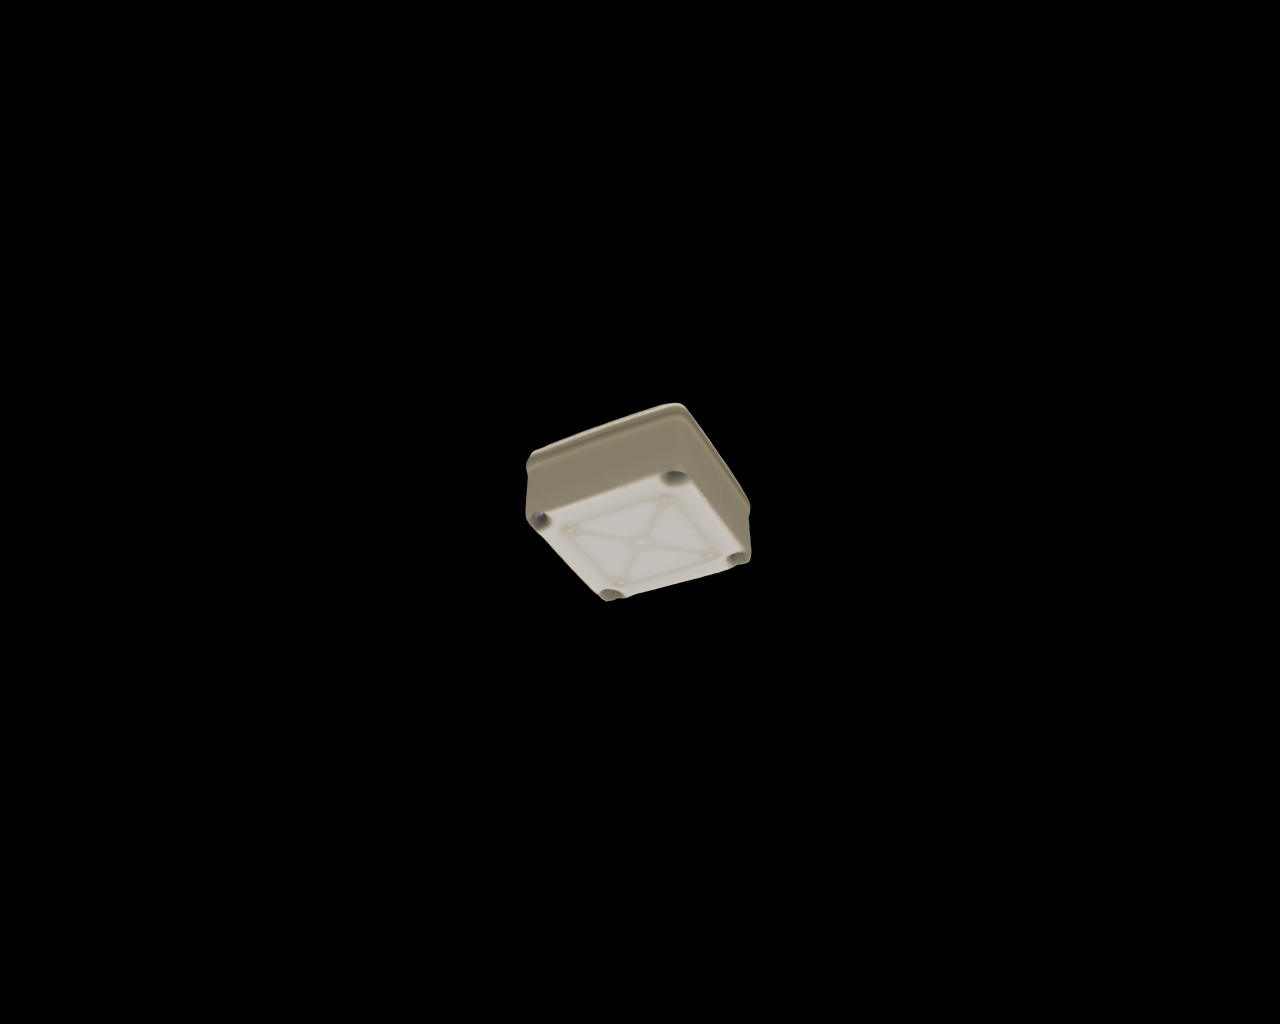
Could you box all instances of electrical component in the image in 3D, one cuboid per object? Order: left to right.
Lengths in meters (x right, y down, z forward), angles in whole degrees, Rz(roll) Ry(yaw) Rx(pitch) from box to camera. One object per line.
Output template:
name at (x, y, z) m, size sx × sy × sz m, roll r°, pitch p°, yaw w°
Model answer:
electrical component at (0.001, -0.003, 0.650) m, size 0.108 × 0.056 × 0.108 m, roll -17°, pitch -41°, yaw 21°
